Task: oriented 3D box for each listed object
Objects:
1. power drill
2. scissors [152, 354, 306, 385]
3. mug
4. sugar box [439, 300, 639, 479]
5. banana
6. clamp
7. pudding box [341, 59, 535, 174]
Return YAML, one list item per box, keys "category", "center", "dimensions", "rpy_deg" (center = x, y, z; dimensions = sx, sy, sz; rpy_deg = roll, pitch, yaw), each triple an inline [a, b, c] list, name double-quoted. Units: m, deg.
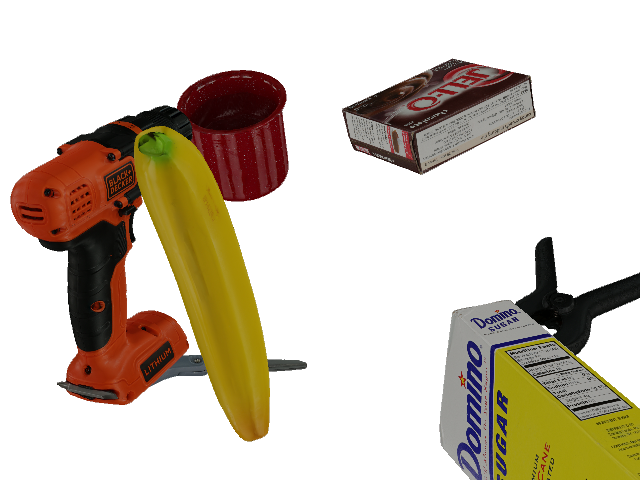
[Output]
- category: "power drill"
  center: [-0.142, 0.008, 0.771]
  dimensions: [0.057, 0.188, 0.184]
  rpy_deg: [7, 26, 25]
- category: "scissors"
  center: [-0.122, 0.102, 0.956]
  dimensions: [0.201, 0.016, 0.096]
  rpy_deg: [-7, 32, -18]
- category: "mug"
  center: [-0.074, -0.096, 0.931]
  dimensions: [0.093, 0.081, 0.117]
  rpy_deg: [-14, 43, -8]
- category: "sugar box"
  center: [0.122, 0.111, 0.537]
  dimensions: [0.048, 0.093, 0.176]
  rpy_deg: [-10, 28, -25]
- category: "banana"
  center: [-0.062, 0.015, 0.551]
  dimensions: [0.037, 0.198, 0.069]
  rpy_deg: [-9, 35, 11]
- category: "clamp"
  center: [0.226, 0.061, 1.040]
  dimensions: [0.171, 0.039, 0.120]
  rpy_deg: [-36, 43, -29]
- category: "pudding box"
  center: [0.087, -0.094, 0.790]
  dimensions: [0.113, 0.039, 0.090]
  rpy_deg: [-29, 29, -22]
